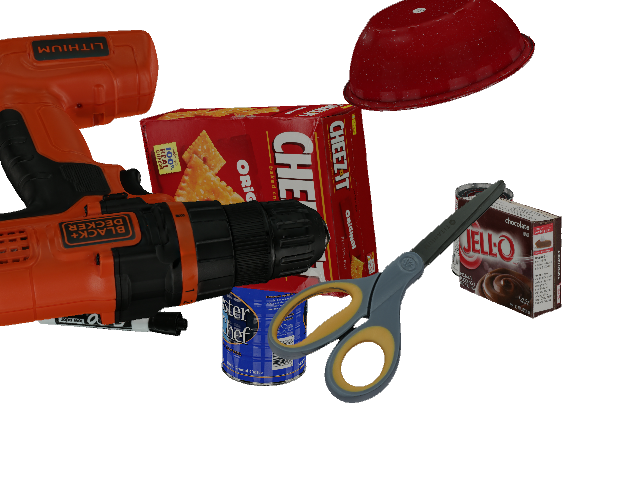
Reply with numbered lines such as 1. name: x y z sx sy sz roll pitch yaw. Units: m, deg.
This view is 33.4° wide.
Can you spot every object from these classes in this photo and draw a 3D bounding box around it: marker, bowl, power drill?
1. marker: -0.164 0.061 0.841 0.121 0.020 0.020 4 1 11
2. bowl: 0.089 -0.163 0.871 0.162 0.055 0.162 -15 25 7
3. power drill: -0.105 -0.039 0.570 0.184 0.057 0.188 -7 45 -19

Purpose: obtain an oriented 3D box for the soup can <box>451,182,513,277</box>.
1. soup can: 0.191 -0.009 1.269 0.068 0.102 0.068 0 23 0

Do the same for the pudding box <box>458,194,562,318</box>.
1. pudding box: 0.172 0.011 0.978 0.039 0.090 0.114 -14 19 -28

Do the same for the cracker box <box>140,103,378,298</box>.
1. cracker box: -0.059 -0.039 0.987 0.214 0.164 0.071 4 19 36

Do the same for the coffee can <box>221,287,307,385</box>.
1. coffee can: -0.065 0.085 1.255 0.103 0.140 0.103 2 20 -1

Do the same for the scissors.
1. scissors: 0.062 0.036 0.709 0.201 0.096 0.016 -26 -27 -11
